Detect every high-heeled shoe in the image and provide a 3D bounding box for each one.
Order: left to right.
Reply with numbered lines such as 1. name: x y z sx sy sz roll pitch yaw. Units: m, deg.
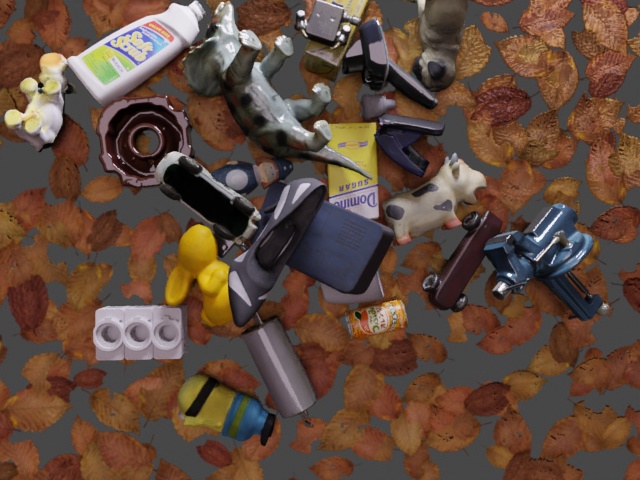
1. high-heeled shoe: -0.060 0.017 0.851 0.086 0.145 0.249 31 58 -39

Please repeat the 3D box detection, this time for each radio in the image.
1. radio: -0.002 -0.003 0.932 0.230 0.073 0.131 24 92 25

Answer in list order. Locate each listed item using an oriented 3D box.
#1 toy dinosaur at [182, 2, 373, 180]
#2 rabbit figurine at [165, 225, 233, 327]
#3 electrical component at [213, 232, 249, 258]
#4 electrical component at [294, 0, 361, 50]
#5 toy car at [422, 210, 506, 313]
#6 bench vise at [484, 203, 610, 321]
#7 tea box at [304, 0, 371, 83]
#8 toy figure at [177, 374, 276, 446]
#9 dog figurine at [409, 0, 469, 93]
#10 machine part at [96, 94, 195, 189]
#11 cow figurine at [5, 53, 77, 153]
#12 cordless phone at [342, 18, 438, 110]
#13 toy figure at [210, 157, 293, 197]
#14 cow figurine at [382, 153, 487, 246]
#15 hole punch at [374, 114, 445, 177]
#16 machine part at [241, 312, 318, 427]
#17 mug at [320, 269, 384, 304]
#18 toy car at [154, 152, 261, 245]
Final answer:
1. toy dinosaur: -0.092 -0.229 0.942 0.404 0.192 0.131 55 46 -9
2. rabbit figurine: -0.193 0.058 0.948 0.162 0.122 0.173 -25 105 18
3. electrical component: -0.179 0.002 0.993 0.094 0.021 0.063 40 88 -2
4. electrical component: 0.009 -0.357 0.895 0.102 0.045 0.078 24 90 -2
5. toy car: 0.266 0.038 0.992 0.089 0.053 0.202 32 88 -17
6. bench vise: 0.415 0.061 0.950 0.240 0.129 0.223 46 62 -6
7. tea box: 0.033 -0.384 0.967 0.068 0.098 0.169 23 87 -2
8. toy figure: -0.167 0.303 0.963 0.180 0.082 0.089 16 76 4
9. dog figurine: 0.220 -0.373 0.941 0.121 0.172 0.190 -2 82 9
10. machine part: -0.312 -0.175 0.975 0.179 0.056 0.179 0 90 -3
11. cow figurine: -0.483 -0.244 0.960 0.068 0.098 0.167 13 70 3
12. cordless phone: 0.134 -0.290 0.944 0.184 0.146 0.088 36 94 -1
13. toy figure: -0.123 -0.116 0.981 0.154 0.058 0.064 -15 129 -4
14. cow figurine: 0.208 -0.075 0.979 0.195 0.085 0.127 -21 92 2
15. hole punch: 0.155 -0.173 0.958 0.116 0.142 0.092 17 115 11
16. machine part: -0.073 0.227 0.968 0.079 0.079 0.243 -27 92 -2
17. mug: 0.052 0.067 0.973 0.107 0.081 0.109 -17 94 6
18. toy car: -0.194 -0.072 0.931 0.202 0.056 0.073 37 98 -4
